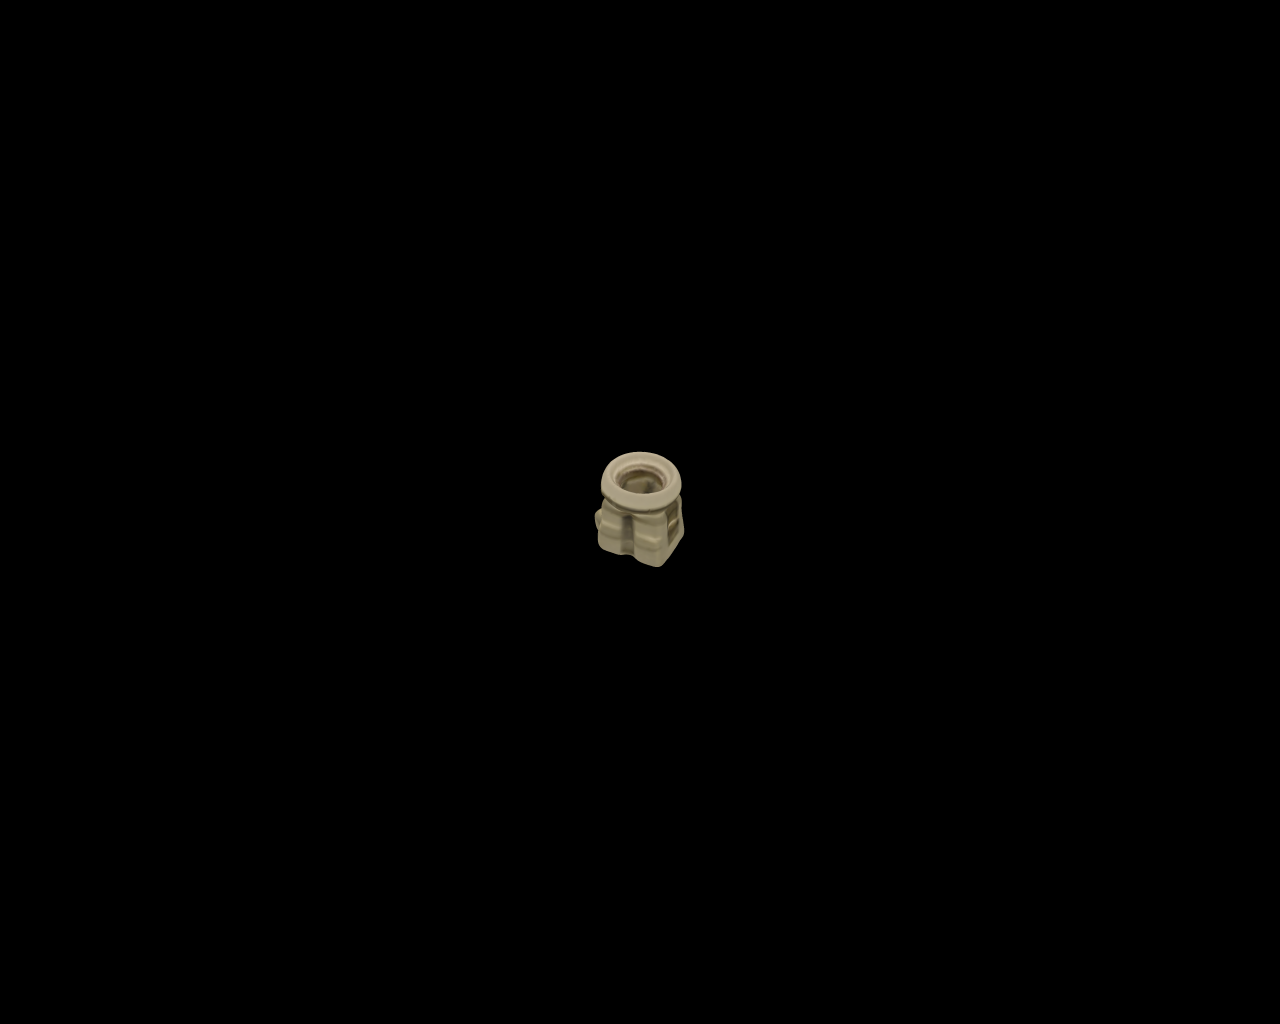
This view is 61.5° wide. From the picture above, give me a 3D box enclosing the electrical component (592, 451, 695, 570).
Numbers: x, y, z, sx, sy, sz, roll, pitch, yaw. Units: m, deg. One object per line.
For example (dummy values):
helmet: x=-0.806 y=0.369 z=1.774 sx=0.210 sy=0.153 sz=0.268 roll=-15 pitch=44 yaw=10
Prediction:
electrical component: x=0.001 y=-0.003 z=0.650 sx=0.066 sy=0.055 sz=0.048 roll=18 pitch=44 yaw=19
